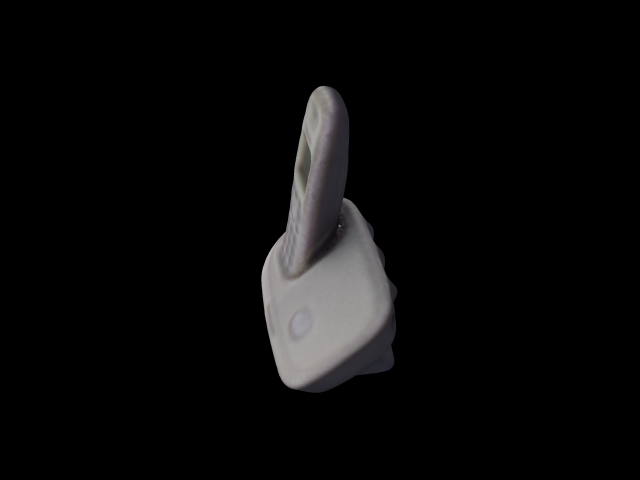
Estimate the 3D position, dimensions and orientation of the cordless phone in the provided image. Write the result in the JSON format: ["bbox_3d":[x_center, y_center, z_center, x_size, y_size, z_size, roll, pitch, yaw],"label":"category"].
[{"bbox_3d":[0.004,0.001,0.400,0.094,0.185,0.147,-10,43,-10],"label":"cordless phone"}]
